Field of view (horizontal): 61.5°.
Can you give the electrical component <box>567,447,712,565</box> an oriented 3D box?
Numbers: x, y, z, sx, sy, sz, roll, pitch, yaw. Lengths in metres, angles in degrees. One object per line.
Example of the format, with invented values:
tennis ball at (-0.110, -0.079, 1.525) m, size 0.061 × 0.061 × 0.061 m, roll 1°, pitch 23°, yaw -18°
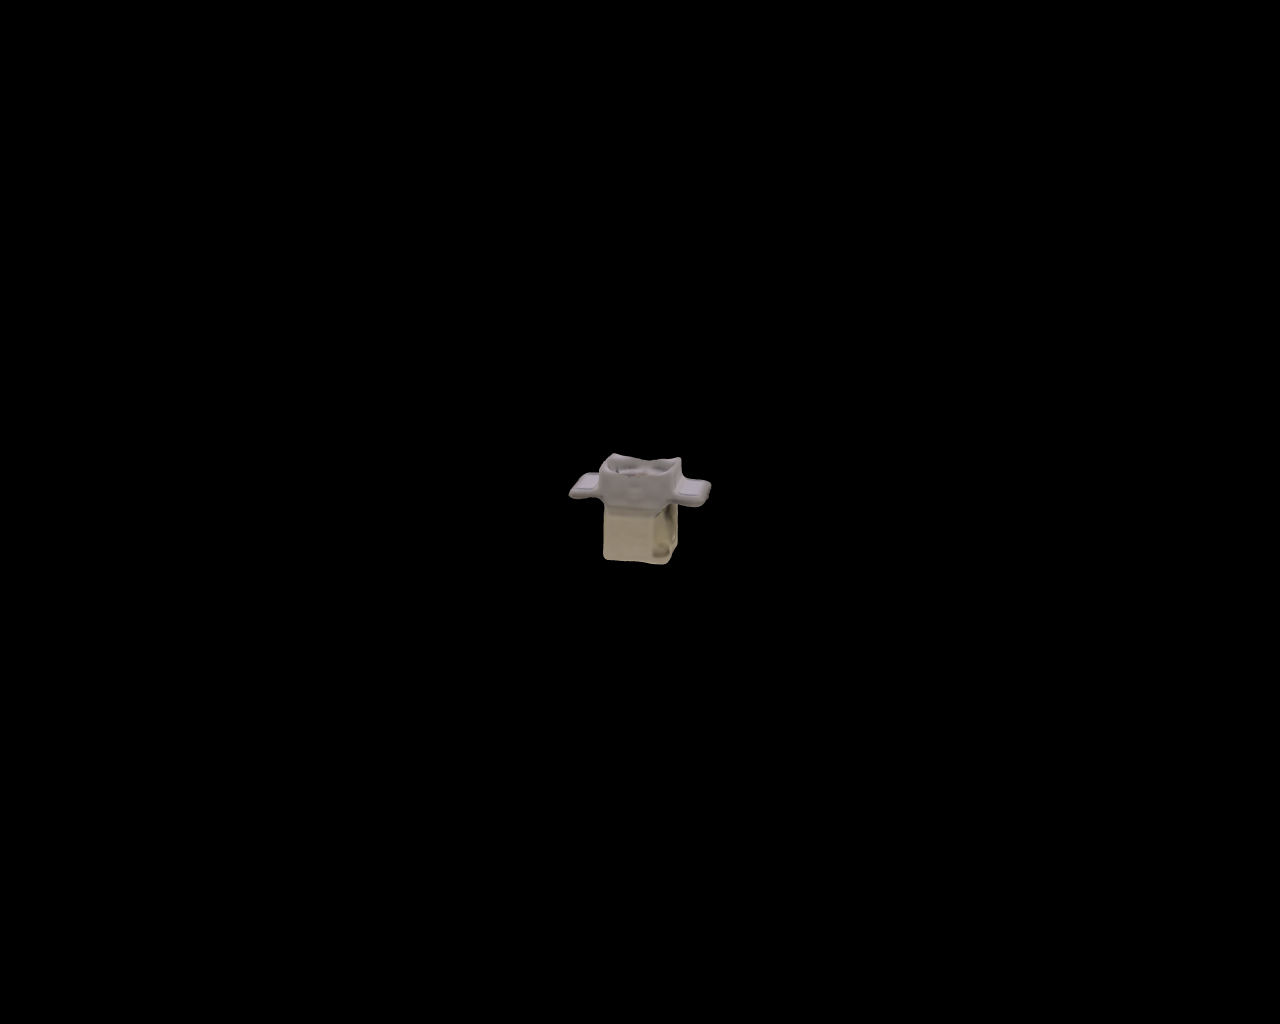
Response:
electrical component at (0.001, -0.003, 0.650) m, size 0.081 × 0.063 × 0.042 m, roll 4°, pitch 20°, yaw 12°
